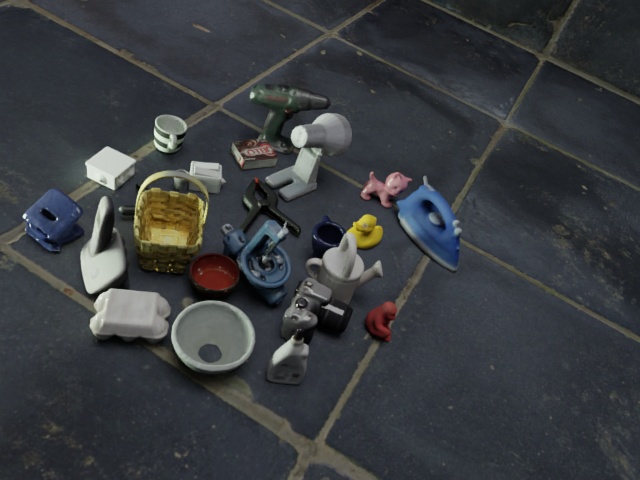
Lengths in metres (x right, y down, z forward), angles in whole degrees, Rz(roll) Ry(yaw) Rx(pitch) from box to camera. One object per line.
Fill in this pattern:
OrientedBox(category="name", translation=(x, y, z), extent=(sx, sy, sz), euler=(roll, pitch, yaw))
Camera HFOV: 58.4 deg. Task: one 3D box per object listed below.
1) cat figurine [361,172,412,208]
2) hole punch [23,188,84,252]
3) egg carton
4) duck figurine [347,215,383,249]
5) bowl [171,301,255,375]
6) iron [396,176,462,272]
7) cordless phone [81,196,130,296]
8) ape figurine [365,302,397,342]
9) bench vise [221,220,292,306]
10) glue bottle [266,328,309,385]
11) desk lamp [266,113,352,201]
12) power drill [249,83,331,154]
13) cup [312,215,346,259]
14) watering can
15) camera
OrientedBox(category="cat figurine", translation=(0.195, -0.161, 1.653), extent=(0.128, 0.118, 0.067), euler=(18, 43, -2))
OrientedBox(category="hole punch", translation=(-0.588, -0.044, 1.266), extent=(0.108, 0.091, 0.101), euler=(34, 45, 14))
OrientedBox(category="egg carton", translation=(-0.381, 0.156, 1.161), extent=(0.150, 0.069, 0.107), euler=(6, 45, -15))
OrientedBox(category="duck figurine", translation=(0.125, -0.030, 1.521), extent=(0.105, 0.086, 0.077), euler=(-6, 49, -25))
OrientedBox(category="bowl", translation=(-0.219, 0.210, 1.163), extent=(0.167, 0.075, 0.167), euler=(11, 44, -10))
OrientedBox(category="iron", translation=(0.325, -0.050, 1.575), extent=(0.119, 0.141, 0.257), euler=(-12, 52, -30))
OrientedBox(category="cordless phone", translation=(-0.447, 0.013, 1.193), extent=(0.094, 0.185, 0.147), euler=(-9, 51, -27))
OrientedBox(category="ape figurine", translation=(0.149, 0.179, 1.318), extent=(0.076, 0.092, 0.078), euler=(33, 45, 13))
OrientedBox(category="bench vise", translation=(-0.147, 0.024, 1.269), extent=(0.207, 0.220, 0.122), euler=(27, 44, 7))
OrientedBox(category="glue bottle", translation=(-0.055, 0.227, 1.135), extent=(0.078, 0.173, 0.037), euler=(10, 44, -10))
OrientedBox(category="desk lamp", translation=(-0.026, -0.238, 1.577), extent=(0.117, 0.213, 0.204), euler=(42, 47, 21))
OrientedBox(category="power drill", translation=(-0.100, -0.360, 1.675), extent=(0.229, 0.208, 0.075), euler=(17, 43, -4))
OrientedBox(category="cup", translation=(0.013, 0.005, 1.438), extent=(0.092, 0.095, 0.117), euler=(2, 46, -18))
OrientedBox(category="watering can", translation=(0.058, 0.063, 1.325), extent=(0.173, 0.194, 0.100), euler=(-7, 50, -26))
OrientedBox(category="camera", translation=(-0.001, 0.160, 1.274), extent=(0.137, 0.101, 0.143), euler=(23, 43, 3))
